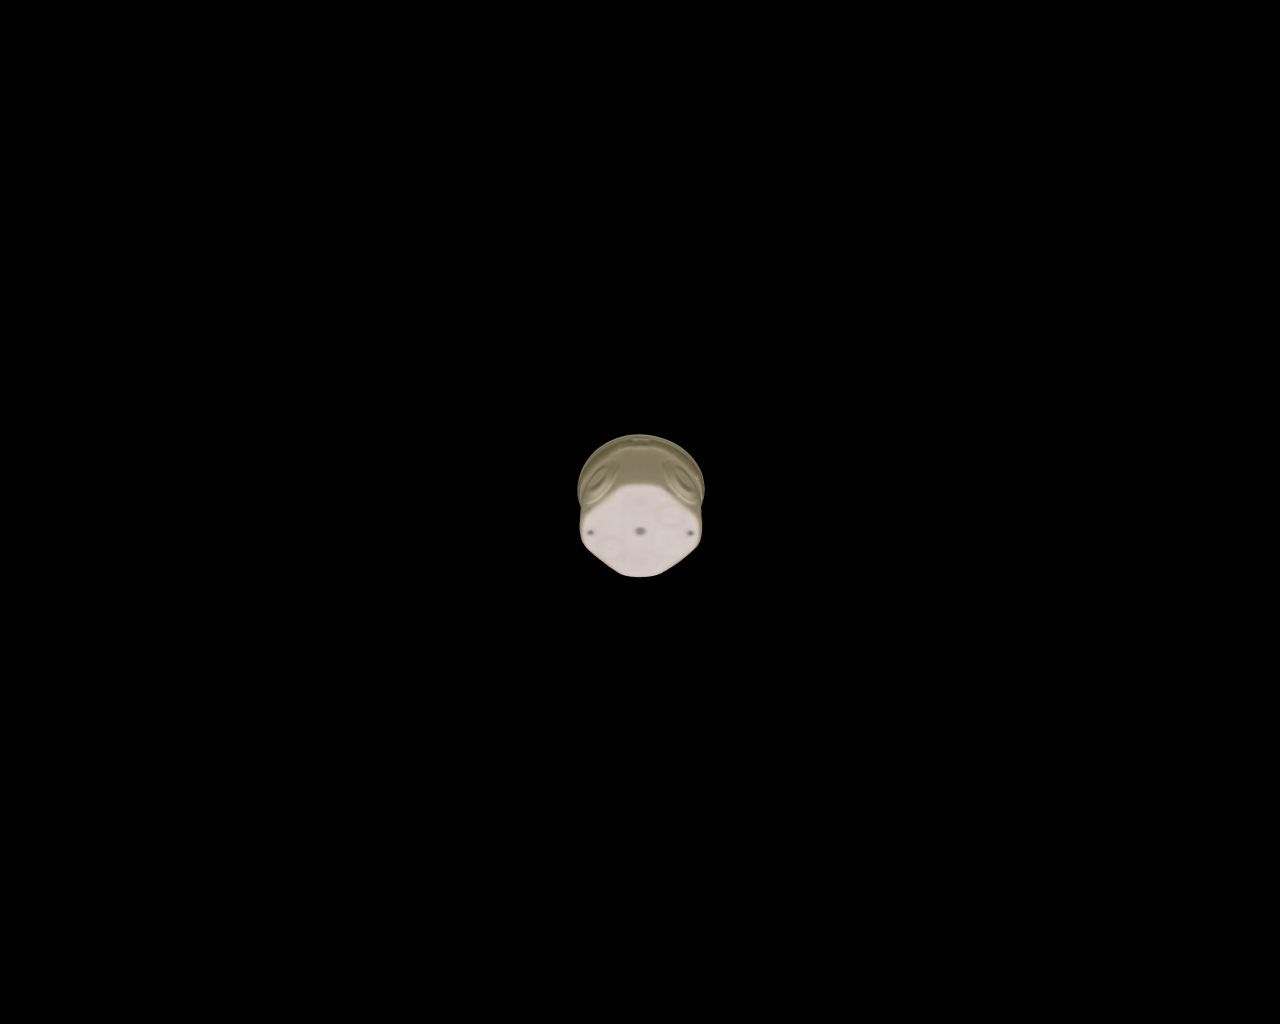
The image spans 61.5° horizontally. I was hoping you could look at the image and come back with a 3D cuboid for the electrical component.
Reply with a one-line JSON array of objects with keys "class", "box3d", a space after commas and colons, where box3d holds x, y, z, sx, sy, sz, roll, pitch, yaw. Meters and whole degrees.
[{"class": "electrical component", "box3d": [0.001, -0.003, 0.650, 0.080, 0.080, 0.051, 0, 36, 0]}]
